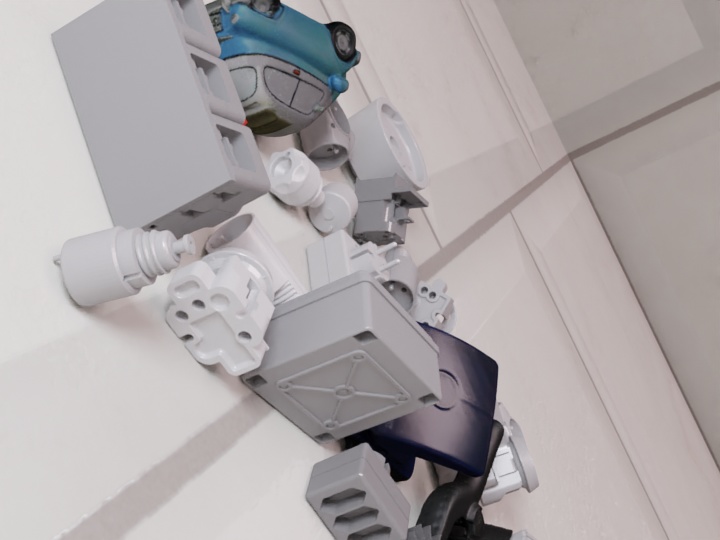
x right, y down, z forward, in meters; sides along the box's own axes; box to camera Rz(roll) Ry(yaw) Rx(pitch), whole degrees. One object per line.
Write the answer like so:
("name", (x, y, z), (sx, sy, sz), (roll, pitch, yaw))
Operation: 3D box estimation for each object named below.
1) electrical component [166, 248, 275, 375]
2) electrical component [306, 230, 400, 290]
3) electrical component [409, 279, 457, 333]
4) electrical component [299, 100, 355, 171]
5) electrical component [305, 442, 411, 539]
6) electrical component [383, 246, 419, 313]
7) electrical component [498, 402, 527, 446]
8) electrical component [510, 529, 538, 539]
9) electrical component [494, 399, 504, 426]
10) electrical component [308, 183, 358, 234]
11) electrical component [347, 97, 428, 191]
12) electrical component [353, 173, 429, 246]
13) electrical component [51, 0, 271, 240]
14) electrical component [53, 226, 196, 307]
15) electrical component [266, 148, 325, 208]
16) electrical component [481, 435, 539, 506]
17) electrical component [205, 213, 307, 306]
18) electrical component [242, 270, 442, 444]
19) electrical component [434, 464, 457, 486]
("electrical component", (-0.088, 0.021, 0.708), (0.078, 0.058, 0.057), (56, 24, -23))
("electrical component", (0.000, 0.000, 0.928), (0.047, 0.077, 0.065), (44, 29, -45))
("electrical component", (0.071, 0.044, 1.088), (0.048, 0.066, 0.055), (30, -5, 21))
("electrical component", (-0.030, -0.134, 1.061), (0.079, 0.044, 0.077), (37, 34, -54))
("electrical component", (0.002, 0.157, 0.788), (0.065, 0.047, 0.076), (57, 21, -19))
("electrical component", (0.036, 0.008, 1.058), (0.043, 0.043, 0.081), (57, 21, -21))
("electrical component", (0.152, 0.179, 1.146), (0.077, 0.044, 0.079), (64, 20, 0))
("electrical component", (0.149, 0.289, 0.994), (0.096, 0.061, 0.061), (41, 30, -35))
("electrical component", (0.090, 0.128, 1.027), (0.096, 0.061, 0.061), (35, 35, -54))
("electrical component", (-0.021, -0.062, 1.002), (0.040, 0.040, 0.078), (61, 20, -12))
("electrical component", (0.021, -0.123, 1.152), (0.108, 0.060, 0.108), (51, 23, -33))
("electrical component", (0.022, -0.058, 1.068), (0.042, 0.081, 0.063), (36, 57, -53))
("electrical component", (-0.129, -0.103, 0.706), (0.062, 0.089, 0.150), (9, 58, -67))
("electrical component", (-0.132, -0.005, 0.608), (0.040, 0.078, 0.040), (-14, 90, -80))
("electrical component", (-0.053, -0.075, 0.935), (0.062, 0.043, 0.043), (40, 31, -53))
("electrical component", (0.137, 0.193, 1.037), (0.078, 0.057, 0.058), (73, -2, -74))
("electrical component", (-0.073, 0.003, 0.790), (0.081, 0.043, 0.043), (56, 21, -24))
("electrical component", (-0.012, 0.065, 0.772), (0.108, 0.109, 0.056), (47, 29, -41))
("electrical component", (0.086, 0.178, 0.992), (0.040, 0.040, 0.046), (30, 34, -58))
